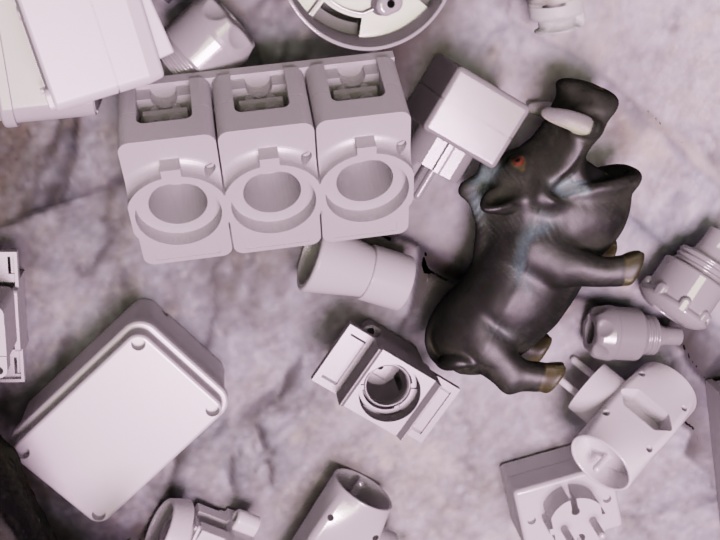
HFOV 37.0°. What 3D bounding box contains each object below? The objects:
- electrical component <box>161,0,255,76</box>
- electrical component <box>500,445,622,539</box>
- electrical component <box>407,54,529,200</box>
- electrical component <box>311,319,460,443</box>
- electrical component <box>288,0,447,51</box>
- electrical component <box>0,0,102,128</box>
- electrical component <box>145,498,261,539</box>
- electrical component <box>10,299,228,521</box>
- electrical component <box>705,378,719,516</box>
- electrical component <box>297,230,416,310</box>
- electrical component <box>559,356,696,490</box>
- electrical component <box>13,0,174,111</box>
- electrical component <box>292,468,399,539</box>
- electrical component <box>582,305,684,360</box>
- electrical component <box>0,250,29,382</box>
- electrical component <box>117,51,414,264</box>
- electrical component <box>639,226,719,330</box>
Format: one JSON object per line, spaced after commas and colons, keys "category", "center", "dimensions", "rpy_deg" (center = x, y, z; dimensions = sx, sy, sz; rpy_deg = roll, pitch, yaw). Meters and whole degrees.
{"category": "electrical component", "center": [-0.092, -0.117, 0.592], "dimensions": [0.062, 0.043, 0.043], "rpy_deg": [-41, 108, 8]}
{"category": "electrical component", "center": [0.134, 0.153, 0.691], "dimensions": [0.066, 0.076, 0.047], "rpy_deg": [-15, 109, -2]}
{"category": "electrical component", "center": [0.050, -0.075, 0.612], "dimensions": [0.047, 0.065, 0.076], "rpy_deg": [28, 102, -15]}
{"category": "electrical component", "center": [0.014, 0.063, 0.653], "dimensions": [0.081, 0.063, 0.042], "rpy_deg": [32, 102, -15]}
{"category": "electrical component", "center": [0.003, -0.170, 0.576], "dimensions": [0.099, 0.064, 0.099], "rpy_deg": [-2, 108, -7]}
{"category": "electrical component", "center": [-0.172, -0.136, 0.557], "dimensions": [0.057, 0.078, 0.113], "rpy_deg": [-7, 108, -8]}
{"category": "electrical component", "center": [-0.104, 0.174, 0.683], "dimensions": [0.055, 0.048, 0.066], "rpy_deg": [27, 102, -22]}
{"category": "electrical component", "center": [-0.142, 0.084, 0.642], "dimensions": [0.113, 0.057, 0.078], "rpy_deg": [-43, 108, 7]}
{"category": "electrical component", "center": [0.285, 0.168, 0.700], "dimensions": [0.060, 0.105, 0.186], "rpy_deg": [-13, 109, -3]}
{"category": "electrical component", "center": [0.000, 0.000, 0.644], "dimensions": [0.065, 0.044, 0.044], "rpy_deg": [17, 105, -17]}
{"category": "electrical component", "center": [0.160, 0.087, 0.683], "dimensions": [0.079, 0.043, 0.077], "rpy_deg": [40, 58, 18]}
{"category": "electrical component", "center": [-0.129, -0.129, 0.493], "dimensions": [0.061, 0.062, 0.096], "rpy_deg": [-20, 112, -14]}
{"category": "electrical component", "center": [-0.002, 0.180, 0.699], "dimensions": [0.079, 0.043, 0.077], "rpy_deg": [28, 102, -16]}
{"category": "electrical component", "center": [0.175, 0.041, 0.683], "dimensions": [0.061, 0.035, 0.035], "rpy_deg": [3, 107, -10]}
{"category": "electrical component", "center": [-0.217, 0.031, 0.612], "dimensions": [0.042, 0.063, 0.081], "rpy_deg": [0, 108, -6]}
{"category": "electrical component", "center": [-0.050, -0.058, 0.588], "dimensions": [0.150, 0.061, 0.089], "rpy_deg": [-7, 138, -5]}
{"category": "electrical component", "center": [0.209, 0.003, 0.671], "dimensions": [0.048, 0.048, 0.062], "rpy_deg": [32, 94, -16]}
